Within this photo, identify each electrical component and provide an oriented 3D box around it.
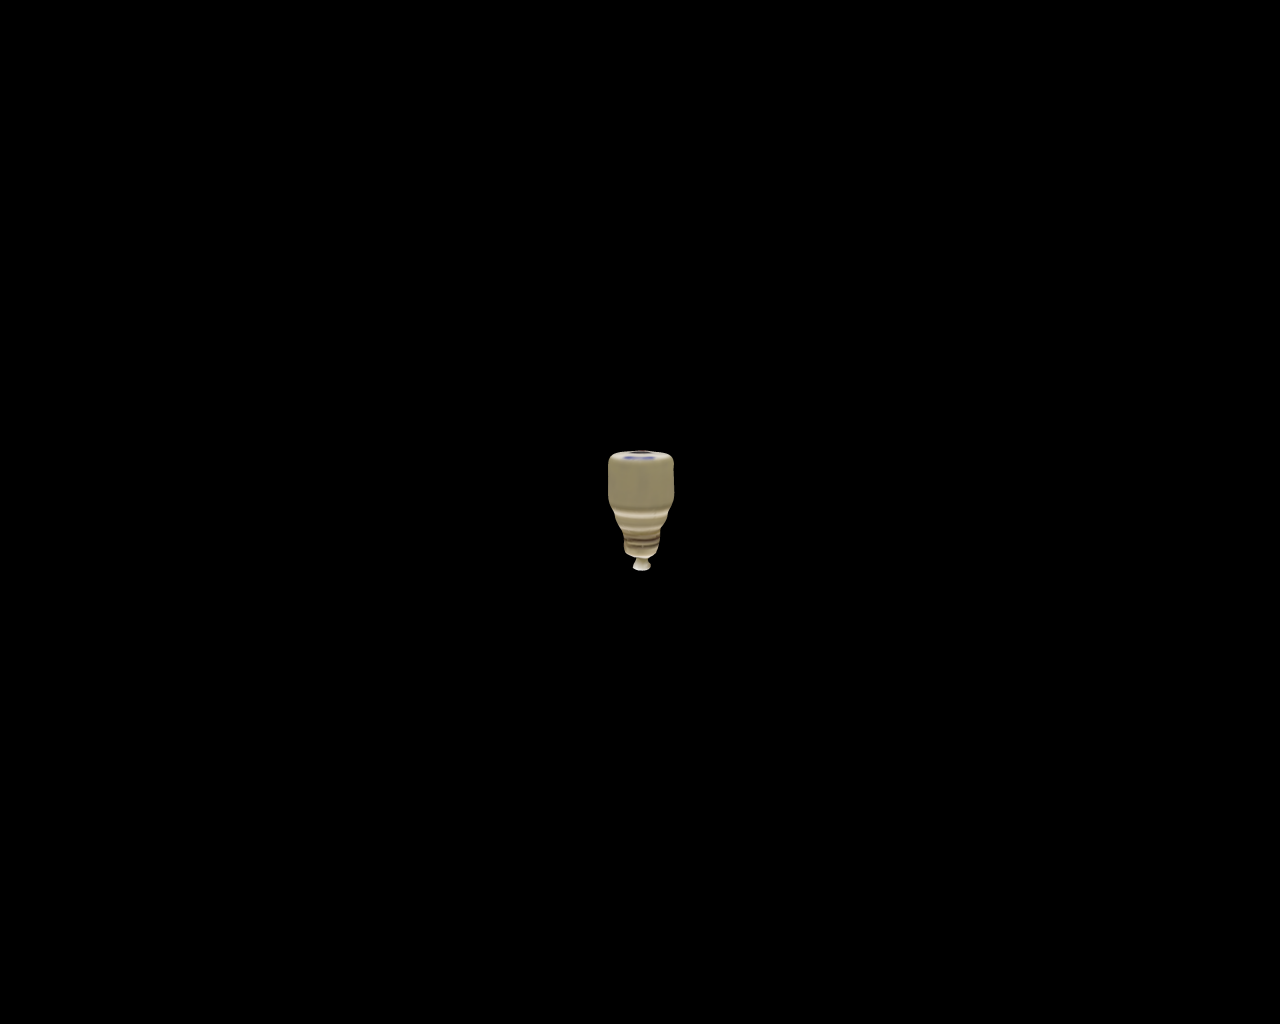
[{"bbox_3d":[0.001,-0.003,0.650,0.040,0.078,0.040,0,10,0],"label":"electrical component"}]
